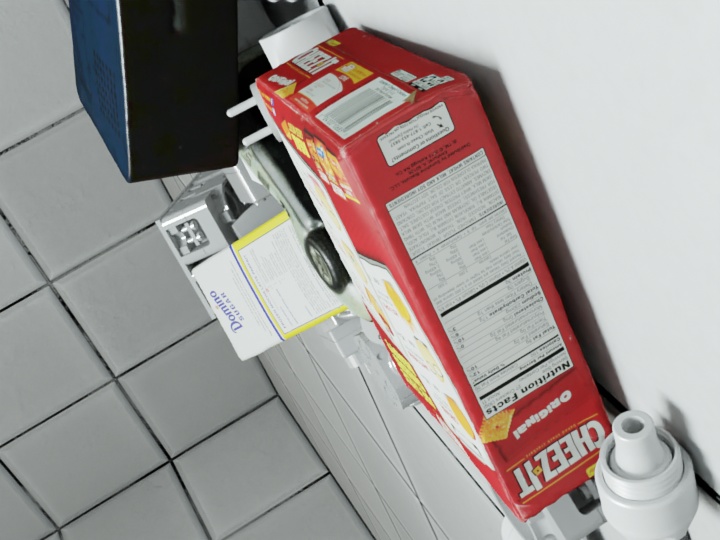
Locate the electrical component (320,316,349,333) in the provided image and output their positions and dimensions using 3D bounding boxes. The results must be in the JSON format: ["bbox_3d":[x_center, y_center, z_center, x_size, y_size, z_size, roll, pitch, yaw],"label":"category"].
[{"bbox_3d":[-0.018,0.011,0.953,0.065,0.047,0.077,59,157,1],"label":"electrical component"}]

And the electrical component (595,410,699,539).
[{"bbox_3d":[0.125,0.089,0.476,0.043,0.043,0.062,47,163,52],"label":"electrical component"}]

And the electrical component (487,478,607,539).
[{"bbox_3d":[0.110,0.123,0.618,0.050,0.056,0.089,59,170,3],"label":"electrical component"}]

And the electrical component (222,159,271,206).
[{"bbox_3d":[-0.084,-0.096,0.912,0.061,0.062,0.096,61,170,-10],"label":"electrical component"}]

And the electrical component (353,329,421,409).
[{"bbox_3d":[0.035,0.067,0.841,0.080,0.051,0.080,56,170,16],"label":"electrical component"}]

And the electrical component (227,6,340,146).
[{"bbox_3d":[-0.037,-0.099,0.619,0.077,0.079,0.044,62,-175,-17],"label":"electrical component"}]

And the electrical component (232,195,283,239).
[{"bbox_3d":[-0.066,-0.033,0.965,0.043,0.077,0.079,53,172,28],"label":"electrical component"}]

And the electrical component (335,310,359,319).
[{"bbox_3d":[-0.006,0.007,0.891,0.048,0.048,0.062,-150,41,-71],"label":"electrical component"}]

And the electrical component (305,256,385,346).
[{"bbox_3d":[0.000,0.000,0.722,0.074,0.052,0.138,24,-163,-42],"label":"electrical component"}]

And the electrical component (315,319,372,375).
[{"bbox_3d":[-0.004,0.071,1.054,0.075,0.047,0.083,61,170,-8],"label":"electrical component"}]

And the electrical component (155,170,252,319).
[{"bbox_3d":[-0.120,-0.046,1.051,0.105,0.060,0.186,62,-162,-18],"label":"electrical component"}]

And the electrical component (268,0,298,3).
[{"bbox_3d":[-0.051,-0.188,0.492,0.109,0.056,0.108,43,161,58],"label":"electrical component"}]

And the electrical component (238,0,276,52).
[{"bbox_3d":[-0.099,-0.175,0.749,0.096,0.061,0.061,56,169,15],"label":"electrical component"}]

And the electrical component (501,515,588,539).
[{"bbox_3d":[0.140,0.210,0.739,0.138,0.052,0.073,62,-175,-20],"label":"electrical component"}]

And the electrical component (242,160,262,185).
[{"bbox_3d":[-0.051,-0.090,0.765,0.061,0.061,0.096,64,169,-28],"label":"electrical component"}]
